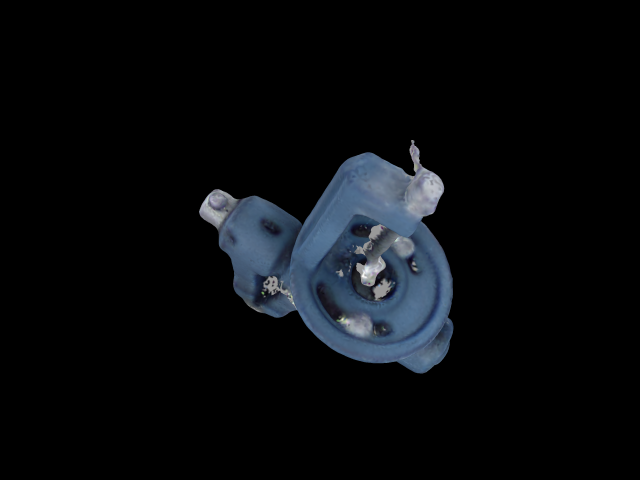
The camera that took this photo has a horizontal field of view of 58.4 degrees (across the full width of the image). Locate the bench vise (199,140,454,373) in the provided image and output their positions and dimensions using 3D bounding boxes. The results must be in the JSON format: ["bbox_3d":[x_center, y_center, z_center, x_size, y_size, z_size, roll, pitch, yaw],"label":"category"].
[{"bbox_3d":[0.001,0.012,0.394,0.207,0.220,0.121,9,60,5],"label":"bench vise"}]
